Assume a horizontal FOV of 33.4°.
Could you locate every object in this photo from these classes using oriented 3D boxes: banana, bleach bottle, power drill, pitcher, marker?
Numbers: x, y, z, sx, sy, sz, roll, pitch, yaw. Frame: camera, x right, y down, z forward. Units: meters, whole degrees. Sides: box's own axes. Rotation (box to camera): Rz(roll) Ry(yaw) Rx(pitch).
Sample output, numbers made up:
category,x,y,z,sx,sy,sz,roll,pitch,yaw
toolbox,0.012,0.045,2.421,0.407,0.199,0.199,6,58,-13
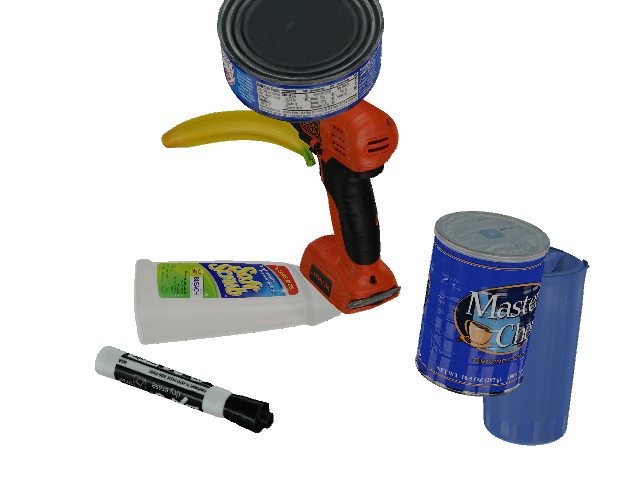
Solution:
category,x,y,z,sx,sy,sz,roll,pitch,yaw
banana,-0.094,-0.132,1.301,0.198,0.037,0.069,7,40,15
bleach bottle,-0.078,0.059,1.186,0.250,0.068,0.102,-5,35,-5
power drill,0.007,-0.047,0.888,0.057,0.188,0.185,-19,31,-19
pitcher,0.257,0.134,1.364,0.149,0.243,0.144,5,17,17
marker,-0.083,0.090,0.647,0.121,0.020,0.020,16,6,22

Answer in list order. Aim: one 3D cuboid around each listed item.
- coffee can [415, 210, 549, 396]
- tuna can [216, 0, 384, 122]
category,x,y,z,sx,sy,sz,roll,pitch,yaw
coffee can,0.146,0.056,0.977,0.103,0.140,0.103,5,23,-2
tuna can,-0.010,-0.103,0.558,0.086,0.086,0.034,0,-34,1
